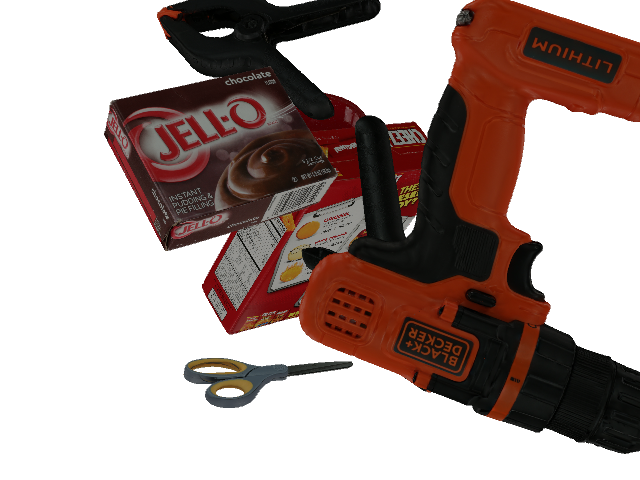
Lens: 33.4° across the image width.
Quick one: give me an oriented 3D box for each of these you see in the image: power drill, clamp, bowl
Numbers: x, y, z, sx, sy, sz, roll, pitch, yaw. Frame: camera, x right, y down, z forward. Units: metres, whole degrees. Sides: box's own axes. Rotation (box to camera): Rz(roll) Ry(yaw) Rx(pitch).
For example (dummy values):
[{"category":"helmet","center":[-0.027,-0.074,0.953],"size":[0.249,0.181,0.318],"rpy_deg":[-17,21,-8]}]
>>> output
[{"category":"power drill","center":[0.101,-0.006,0.503],"size":[0.184,0.188,0.057],"rpy_deg":[20,6,3]},{"category":"clamp","center":[0.051,0.019,0.809],"size":[0.036,0.165,0.210],"rpy_deg":[-7,44,-27]},{"category":"bowl","center":[-0.025,-0.106,1.210],"size":[0.162,0.055,0.162],"rpy_deg":[-3,38,2]},{"category":"clamp","center":[-0.040,-0.162,0.824],"size":[0.172,0.120,0.039],"rpy_deg":[23,-32,20]}]

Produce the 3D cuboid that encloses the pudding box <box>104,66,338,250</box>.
[{"category":"pudding box","center":[-0.060,-0.051,0.640],"size":[0.113,0.090,0.039],"rpy_deg":[-17,-24,-32]}]

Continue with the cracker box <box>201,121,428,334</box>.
[{"category":"cracker box","center":[0.000,-0.013,1.015],"size":[0.163,0.072,0.214],"rpy_deg":[-11,-34,-40]}]

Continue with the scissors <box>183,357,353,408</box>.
[{"category":"scissors","center":[-0.051,0.157,1.191],"size":[0.201,0.016,0.096],"rpy_deg":[4,25,-13]}]
